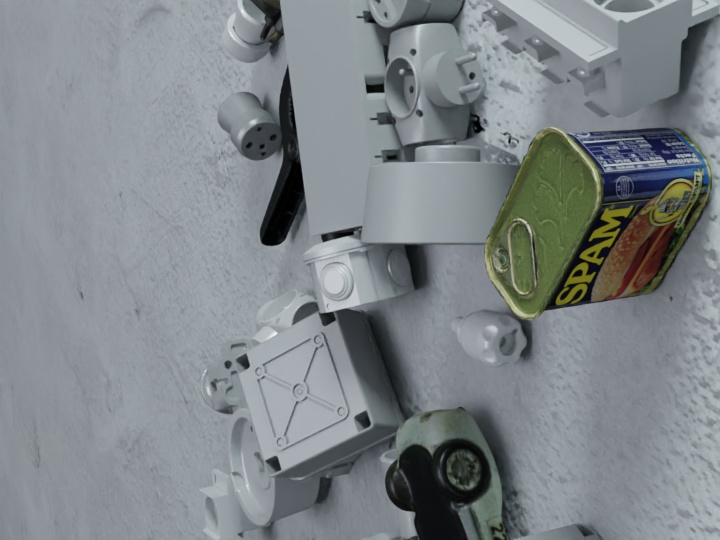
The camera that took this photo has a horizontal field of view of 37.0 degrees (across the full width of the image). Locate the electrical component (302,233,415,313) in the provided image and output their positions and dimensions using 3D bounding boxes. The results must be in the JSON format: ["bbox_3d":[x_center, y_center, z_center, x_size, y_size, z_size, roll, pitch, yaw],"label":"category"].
[{"bbox_3d":[0.000,0.000,0.805,0.080,0.080,0.051,-15,88,61],"label":"electrical component"}]

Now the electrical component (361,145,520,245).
[{"bbox_3d":[0.055,-0.046,0.671,0.108,0.108,0.060,2,92,61],"label":"electrical component"}]

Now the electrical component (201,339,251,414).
[{"bbox_3d":[-0.127,0.114,1.085,0.057,0.058,0.078,-29,72,57],"label":"electrical component"}]

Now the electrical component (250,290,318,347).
[{"bbox_3d":[-0.070,0.060,0.952,0.044,0.079,0.077,51,157,-18],"label":"electrical component"}]

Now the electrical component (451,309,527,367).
[{"bbox_3d":[0.081,0.042,0.713,0.061,0.035,0.035,20,114,61],"label":"electrical component"}]

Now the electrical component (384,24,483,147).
[{"bbox_3d":[0.055,-0.124,0.713,0.079,0.044,0.077,-3,94,61],"label":"electrical component"}]

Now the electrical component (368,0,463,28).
[{"bbox_3d":[0.038,-0.191,0.724,0.055,0.047,0.055,22,115,58],"label":"electrical component"}]

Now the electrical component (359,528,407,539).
[{"bbox_3d":[0.017,0.242,0.853,0.078,0.057,0.058,26,119,57],"label":"electrical component"}]

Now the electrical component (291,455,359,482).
[{"bbox_3d":[-0.036,0.156,0.930,0.048,0.055,0.066,65,147,29],"label":"electrical component"}]

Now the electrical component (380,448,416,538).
[{"bbox_3d":[0.042,0.168,0.807,0.044,0.044,0.065,-4,97,61],"label":"electrical component"}]

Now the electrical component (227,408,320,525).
[{"bbox_3d":[-0.075,0.177,1.001,0.108,0.060,0.108,22,115,58],"label":"electrical component"}]

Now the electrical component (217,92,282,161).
[{"bbox_3d":[-0.102,-0.132,0.994,0.055,0.045,0.045,53,140,42],"label":"electrical component"}]

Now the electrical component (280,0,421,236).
[{"bbox_3d":[0.001,-0.125,0.793,0.105,0.060,0.186,-8,90,61],"label":"electrical component"}]

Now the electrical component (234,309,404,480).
[{"bbox_3d":[-0.033,0.099,0.864,0.109,0.056,0.108,-30,67,24],"label":"electrical component"}]

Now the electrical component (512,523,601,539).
[{"bbox_3d":[0.125,0.214,0.629,0.113,0.078,0.057,56,139,40],"label":"electrical component"}]

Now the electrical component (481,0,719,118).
[{"bbox_3d":[0.118,-0.136,0.573,0.121,0.079,0.063,50,160,44],"label":"electrical component"}]

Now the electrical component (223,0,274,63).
[{"bbox_3d":[-0.096,-0.218,0.964,0.055,0.045,0.045,-49,54,54],"label":"electrical component"}]

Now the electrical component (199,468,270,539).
[{"bbox_3d":[-0.127,0.246,1.109,0.042,0.064,0.081,7,102,62],"label":"electrical component"}]
